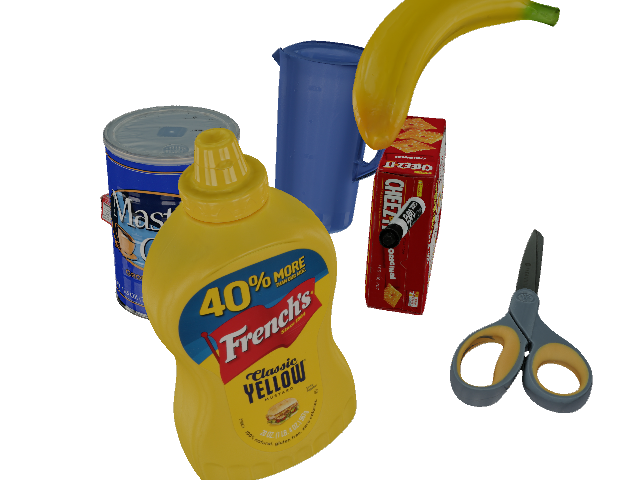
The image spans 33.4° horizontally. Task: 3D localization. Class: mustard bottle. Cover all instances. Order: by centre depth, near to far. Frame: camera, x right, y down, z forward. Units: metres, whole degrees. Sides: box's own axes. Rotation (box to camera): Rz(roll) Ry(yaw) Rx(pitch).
[{"bbox_3d":[-0.037,0.031,0.526,0.096,0.191,0.058,-20,37,-17],"label":"mustard bottle"}]

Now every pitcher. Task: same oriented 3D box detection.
[{"bbox_3d":[0.011,-0.133,1.405,0.144,0.243,0.149,-2,24,-19],"label":"pitcher"}]

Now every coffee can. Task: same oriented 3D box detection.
[{"bbox_3d":[-0.113,-0.022,0.834,0.103,0.140,0.103,1,28,-1],"label":"coffee can"}]

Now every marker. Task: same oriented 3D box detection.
[{"bbox_3d":[0.074,-0.016,0.959,0.020,0.020,0.121,0,16,17],"label":"marker"}]

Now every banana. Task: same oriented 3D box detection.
[{"bbox_3d":[0.070,-0.121,0.644,0.070,0.037,0.197,33,51,25],"label":"banana"}]

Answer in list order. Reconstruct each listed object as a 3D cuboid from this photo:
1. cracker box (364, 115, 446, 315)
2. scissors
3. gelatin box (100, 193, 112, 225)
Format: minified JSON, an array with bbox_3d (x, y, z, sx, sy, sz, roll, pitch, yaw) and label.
[{"bbox_3d":[0.100,-0.036,1.224,0.072,0.164,0.213,6,23,8],"label":"cracker box"},{"bbox_3d":[0.153,0.053,0.717,0.096,0.016,0.201,19,38,24],"label":"scissors"},{"bbox_3d":[-0.161,-0.026,1.051,0.089,0.030,0.073,30,35,31],"label":"gelatin box"}]
